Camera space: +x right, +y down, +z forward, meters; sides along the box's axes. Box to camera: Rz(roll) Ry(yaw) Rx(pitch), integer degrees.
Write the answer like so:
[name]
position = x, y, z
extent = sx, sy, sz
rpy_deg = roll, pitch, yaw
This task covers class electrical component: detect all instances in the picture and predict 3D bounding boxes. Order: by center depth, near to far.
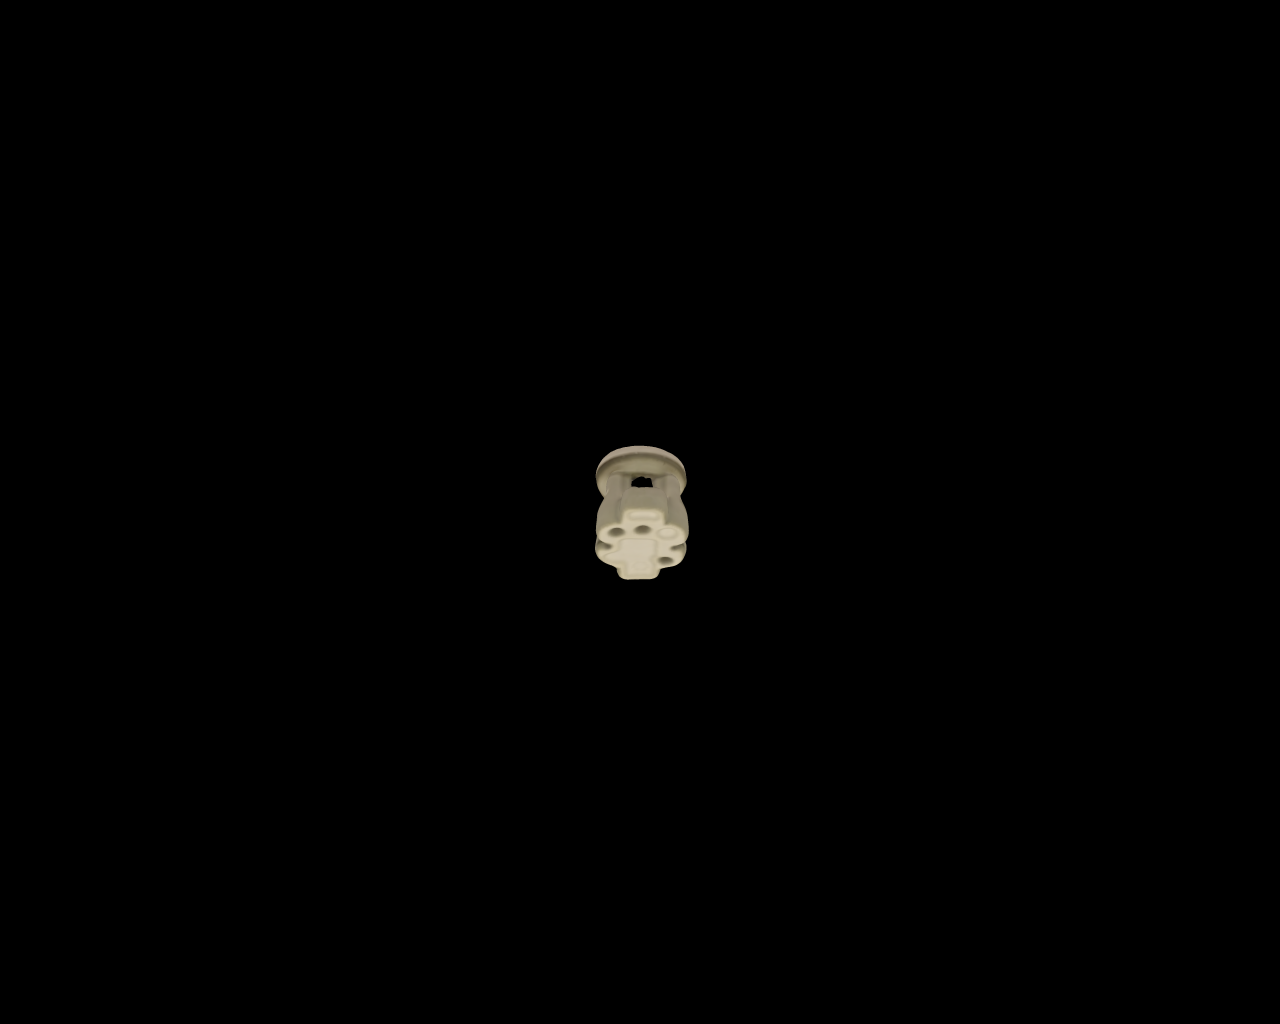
[electrical component]
position = 0.001, -0.003, 0.650
extent = 0.058, 0.057, 0.078
rpy_deg = 1, -34, -2
